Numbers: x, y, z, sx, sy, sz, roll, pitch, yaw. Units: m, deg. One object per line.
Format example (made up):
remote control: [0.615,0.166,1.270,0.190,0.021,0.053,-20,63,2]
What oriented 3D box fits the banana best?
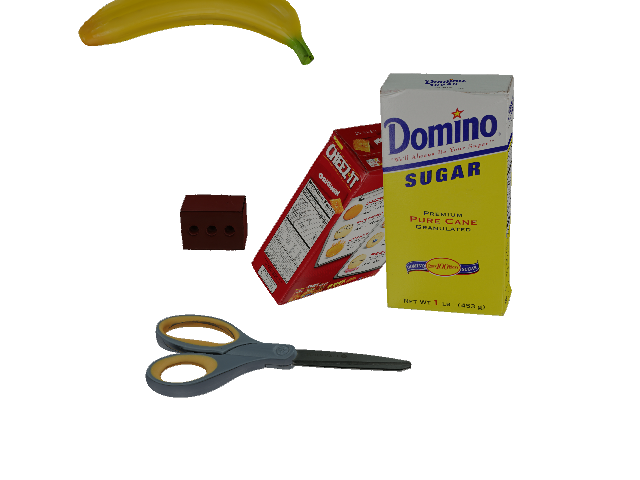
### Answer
banana: [-0.102,-0.190,0.902,0.198,0.069,0.037,4,-33,0]

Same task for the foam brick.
foam brick: [-0.129,-0.022,1.301,0.078,0.053,0.051,0,27,2]

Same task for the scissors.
scissors: [-0.043,0.097,0.797,0.202,0.016,0.096,12,37,22]

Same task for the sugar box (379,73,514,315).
sugar box: [0.094,-0.033,0.787,0.093,0.176,0.048,3,27,15]

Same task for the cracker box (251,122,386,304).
cracker box: [0.039,-0.035,1.165,0.163,0.072,0.214,-15,-31,-43]
